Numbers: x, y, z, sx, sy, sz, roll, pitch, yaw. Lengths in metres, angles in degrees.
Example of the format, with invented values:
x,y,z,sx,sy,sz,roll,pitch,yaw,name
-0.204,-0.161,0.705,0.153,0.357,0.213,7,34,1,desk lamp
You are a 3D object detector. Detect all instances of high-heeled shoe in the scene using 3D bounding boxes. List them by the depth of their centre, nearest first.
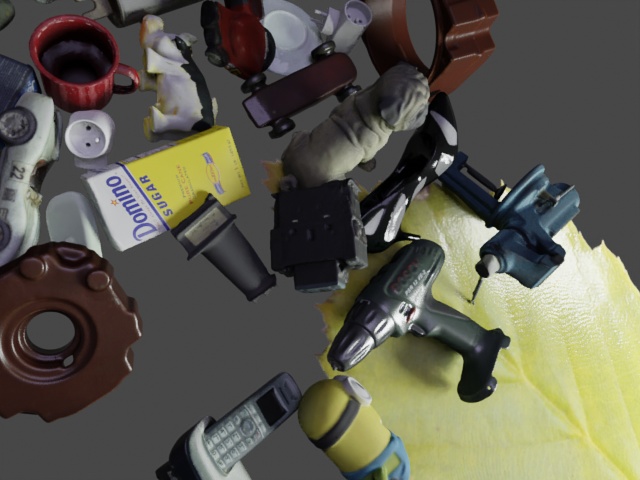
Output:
x,y,z,sx,sy,sz,roll,pitch,yaw,name
0.106,-0.101,0.745,0.145,0.086,0.248,12,87,-35,high-heeled shoe

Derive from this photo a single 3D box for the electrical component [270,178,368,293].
x,y,z,sx,sy,sz,roll,pitch,yaw,name
-0.001,-0.002,0.673,0.115,0.058,0.134,-11,72,20,electrical component

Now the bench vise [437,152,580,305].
x,y,z,sx,sy,sz,roll,pitch,yaw,name
0.257,-0.047,0.788,0.224,0.128,0.241,-39,70,-17,bench vise

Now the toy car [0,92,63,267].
x,y,z,sx,sy,sz,roll,pitch,yaw,name
-0.320,-0.057,0.574,0.056,0.073,0.201,10,82,-14,toy car

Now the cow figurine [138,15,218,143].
x,y,z,sx,sy,sz,roll,pitch,yaw,name
-0.182,-0.207,0.689,0.098,0.068,0.167,-3,79,-28,cow figurine

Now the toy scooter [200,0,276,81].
x,y,z,sx,sy,sz,roll,pitch,yaw,name
-0.125,-0.299,0.692,0.135,0.075,0.183,-25,115,-52,toy scooter

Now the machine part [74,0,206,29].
x,y,z,sx,sy,sz,roll,pitch,yaw,name
-0.207,-0.346,0.716,0.243,0.079,0.079,-32,88,-25,machine part

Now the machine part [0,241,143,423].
x,y,z,sx,sy,sz,roll,pitch,yaw,name
-0.269,0.093,0.537,0.179,0.056,0.179,-5,103,-20,machine part

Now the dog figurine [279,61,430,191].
x,y,z,sx,sy,sz,roll,pitch,yaw,name
0.037,-0.134,0.684,0.121,0.190,0.172,42,66,-5,dog figurine

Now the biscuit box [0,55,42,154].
x,y,z,sx,sy,sz,roll,pitch,yaw,name
-0.380,-0.109,0.589,0.063,0.059,0.202,20,69,-13,biscuit box

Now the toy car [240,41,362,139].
x,y,z,sx,sy,sz,roll,pitch,yaw,name
-0.026,-0.211,0.758,0.202,0.053,0.089,-37,100,-29,toy car

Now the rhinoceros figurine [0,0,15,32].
x,y,z,sx,sy,sz,roll,pitch,yaw,name
-0.428,-0.290,0.598,0.190,0.112,0.073,33,63,0,rhinoceros figurine

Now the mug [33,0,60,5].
x,y,z,sx,sy,sz,roll,pitch,yaw,name
-0.349,-0.357,0.670,0.109,0.081,0.107,-33,100,-33,mug

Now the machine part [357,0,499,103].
x,y,z,sx,sy,sz,roll,pitch,yaw,name
0.142,-0.311,0.770,0.087,0.201,0.201,-21,83,-23,machine part

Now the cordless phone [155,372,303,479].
x,y,z,sx,sy,sz,roll,pitch,yaw,name
-0.071,0.245,0.600,0.184,0.089,0.146,-29,86,-44,cordless phone

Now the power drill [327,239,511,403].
x,y,z,sx,sy,sz,roll,pitch,yaw,name
0.137,0.125,0.707,0.207,0.086,0.232,35,58,-1,power drill

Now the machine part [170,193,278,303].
x,y,z,sx,sy,sz,roll,pitch,yaw,name
-0.110,0.017,0.652,0.138,0.039,0.084,47,70,-16,machine part

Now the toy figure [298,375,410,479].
x,y,z,sx,sy,sz,roll,pitch,yaw,name
0.047,0.242,0.632,0.089,0.082,0.180,-35,97,-45,toy figure
